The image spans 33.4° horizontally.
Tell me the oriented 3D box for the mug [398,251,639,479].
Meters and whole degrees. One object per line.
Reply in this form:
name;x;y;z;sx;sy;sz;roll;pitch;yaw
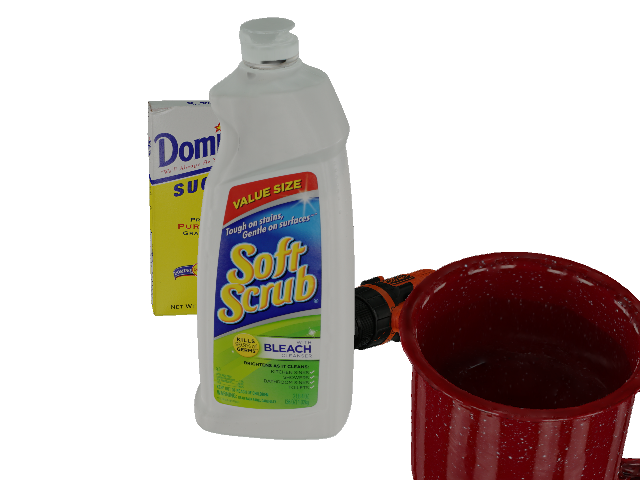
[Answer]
mug;0.088;0.065;0.407;0.117;0.081;0.093;6;36;11

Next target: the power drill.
power drill;0.103;0.066;0.865;0.188;0.057;0.184;9;17;37

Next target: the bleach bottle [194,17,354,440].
bleach bottle;-0.032;-0.003;0.620;0.102;0.251;0.068;3;28;10

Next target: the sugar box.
sugar box;-0.096;-0.028;0.892;0.093;0.176;0.048;-3;16;-12
